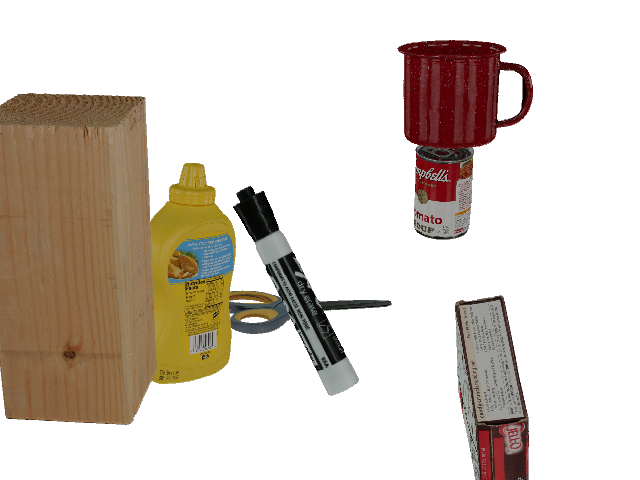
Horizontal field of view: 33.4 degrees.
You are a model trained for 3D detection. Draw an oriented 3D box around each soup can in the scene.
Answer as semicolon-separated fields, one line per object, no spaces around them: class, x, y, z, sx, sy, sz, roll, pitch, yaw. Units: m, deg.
soup can;0.145;-0.061;1.267;0.068;0.102;0.068;0;27;0

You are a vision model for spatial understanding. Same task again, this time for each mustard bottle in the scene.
mustard bottle;-0.118;0.026;0.953;0.058;0.192;0.096;16;17;40

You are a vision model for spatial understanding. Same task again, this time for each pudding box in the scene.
pudding box;0.118;0.109;0.736;0.039;0.090;0.113;-7;42;2

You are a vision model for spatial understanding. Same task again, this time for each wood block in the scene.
wood block;-0.167;0.011;0.724;0.091;0.206;0.090;2;20;3

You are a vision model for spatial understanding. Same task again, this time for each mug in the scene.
mug;0.125;-0.127;0.928;0.117;0.081;0.093;3;19;12

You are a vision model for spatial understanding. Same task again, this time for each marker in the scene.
marker;-0.014;0.026;0.577;0.020;0.121;0.020;-27;1;0

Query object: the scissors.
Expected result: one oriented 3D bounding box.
scissors;-0.018;0.082;1.194;0.201;0.016;0.096;4;23;-1
